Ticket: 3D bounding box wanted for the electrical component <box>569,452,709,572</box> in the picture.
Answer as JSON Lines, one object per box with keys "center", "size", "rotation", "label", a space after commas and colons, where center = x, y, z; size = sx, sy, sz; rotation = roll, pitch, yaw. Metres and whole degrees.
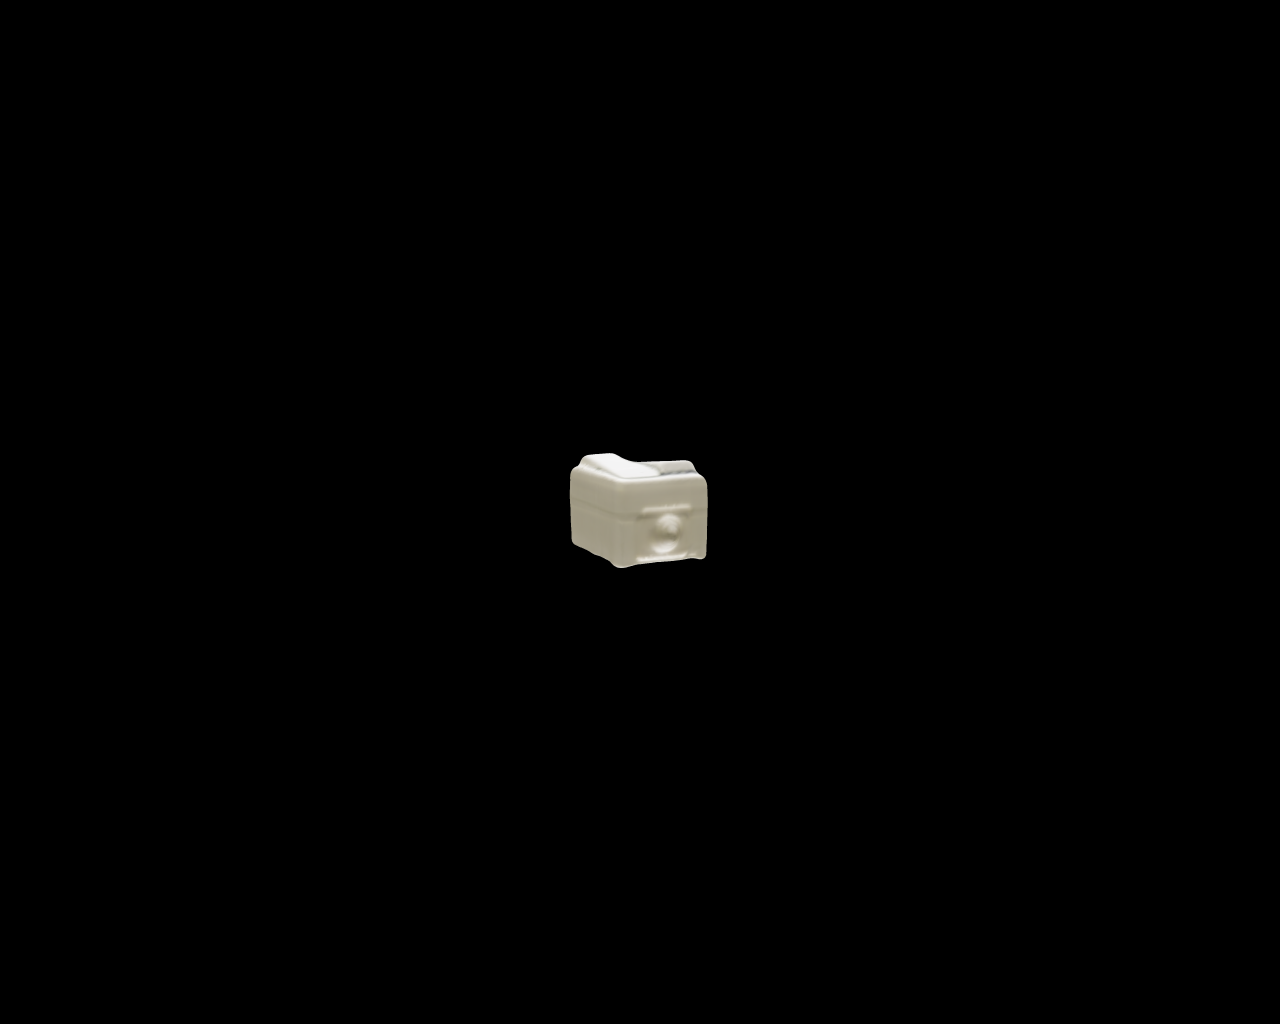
{"center": [0.001, -0.003, 0.650], "size": [0.062, 0.061, 0.096], "rotation": [-4, 10, -23], "label": "electrical component"}
